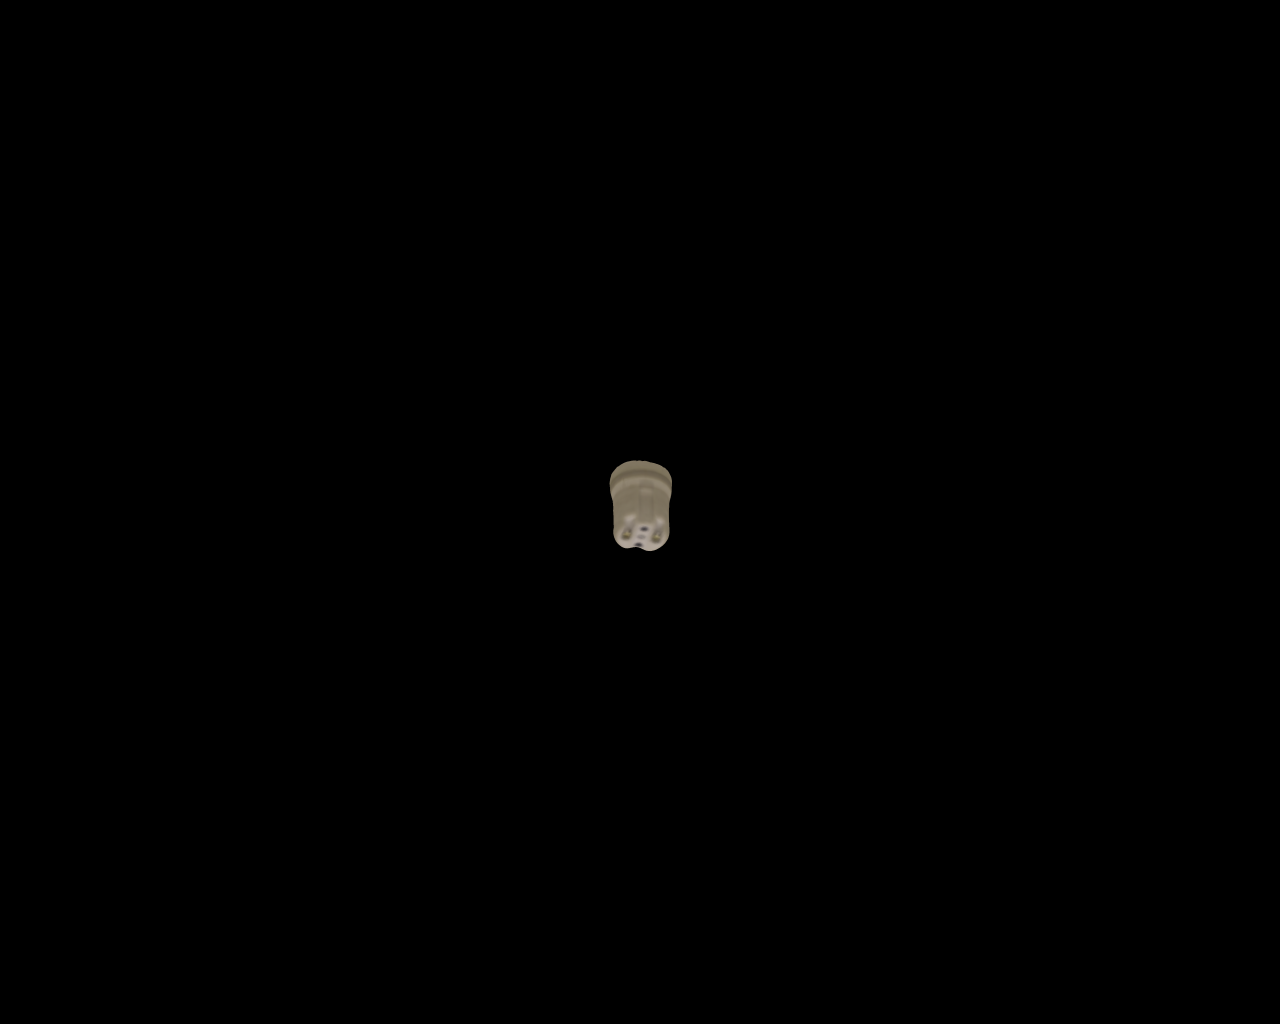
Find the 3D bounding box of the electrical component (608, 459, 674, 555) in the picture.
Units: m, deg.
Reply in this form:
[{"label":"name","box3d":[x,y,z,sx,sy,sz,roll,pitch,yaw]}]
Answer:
[{"label":"electrical component","box3d":[0.001,-0.003,0.650,0.040,0.046,0.040,0,-35,0]}]
